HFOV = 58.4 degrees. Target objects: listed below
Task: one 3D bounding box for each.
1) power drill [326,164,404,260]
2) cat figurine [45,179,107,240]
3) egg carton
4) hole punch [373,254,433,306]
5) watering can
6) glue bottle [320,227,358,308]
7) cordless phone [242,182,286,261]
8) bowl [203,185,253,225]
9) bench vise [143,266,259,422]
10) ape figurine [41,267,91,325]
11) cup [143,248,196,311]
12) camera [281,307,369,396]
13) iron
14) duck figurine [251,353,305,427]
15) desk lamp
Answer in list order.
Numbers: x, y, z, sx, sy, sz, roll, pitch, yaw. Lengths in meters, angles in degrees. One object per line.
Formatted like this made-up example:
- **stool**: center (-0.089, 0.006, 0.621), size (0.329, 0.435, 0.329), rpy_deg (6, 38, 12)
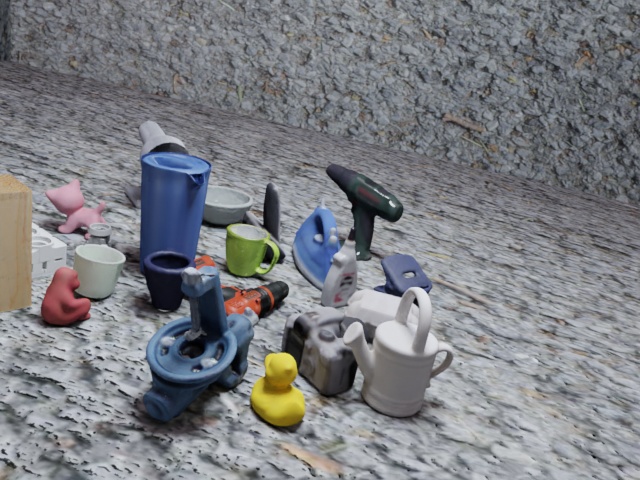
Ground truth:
- **power drill**: center (0.094, -0.065, 1.451), size (0.228, 0.208, 0.076), rpy_deg (23, 23, 27)
- **cat figurine**: center (-0.530, -0.072, 1.256), size (0.127, 0.118, 0.067), rpy_deg (13, 21, 3)
- **egg carton**: center (0.121, 0.150, 1.100), size (0.150, 0.069, 0.107), rpy_deg (14, 21, 6)
- **hole punch**: center (0.190, 0.090, 1.266), size (0.109, 0.091, 0.100), rpy_deg (-5, 26, -38)
- **watering can**: center (0.124, 0.166, 0.883), size (0.173, 0.194, 0.100), rpy_deg (-2, 25, -33)
- **glue bottle**: center (0.050, 0.054, 1.165), size (0.078, 0.173, 0.037), rpy_deg (-10, 29, -44)
- **cordless phone**: center (-0.125, -0.055, 1.336), size (0.094, 0.185, 0.147), rpy_deg (0, 23, -28)
- **bowl**: center (-0.261, -0.083, 1.495), size (0.167, 0.075, 0.167), rpy_deg (10, 21, -4)
- **bench vise**: center (-0.164, 0.120, 0.808), size (0.121, 0.220, 0.207), rpy_deg (14, 21, 7)
- **ape figurine**: center (-0.416, 0.088, 0.937), size (0.076, 0.092, 0.077), rpy_deg (-9, 29, -44)
- **cup**: center (-0.278, 0.073, 1.047), size (0.092, 0.095, 0.117), rpy_deg (5, 22, -18)
- **camera**: center (0.026, 0.168, 0.956), size (0.137, 0.101, 0.142), rpy_deg (-5, 26, -37)
- **iron**: center (0.012, 0.005, 1.318), size (0.119, 0.141, 0.258), rpy_deg (7, 21, -13)
- **duck figurine**: center (-0.056, 0.208, 0.827), size (0.078, 0.086, 0.104), rpy_deg (0, 24, -29)
- **desk lamp**: center (-0.427, -0.188, 1.480), size (0.118, 0.213, 0.202), rpy_deg (-4, 25, -35)
